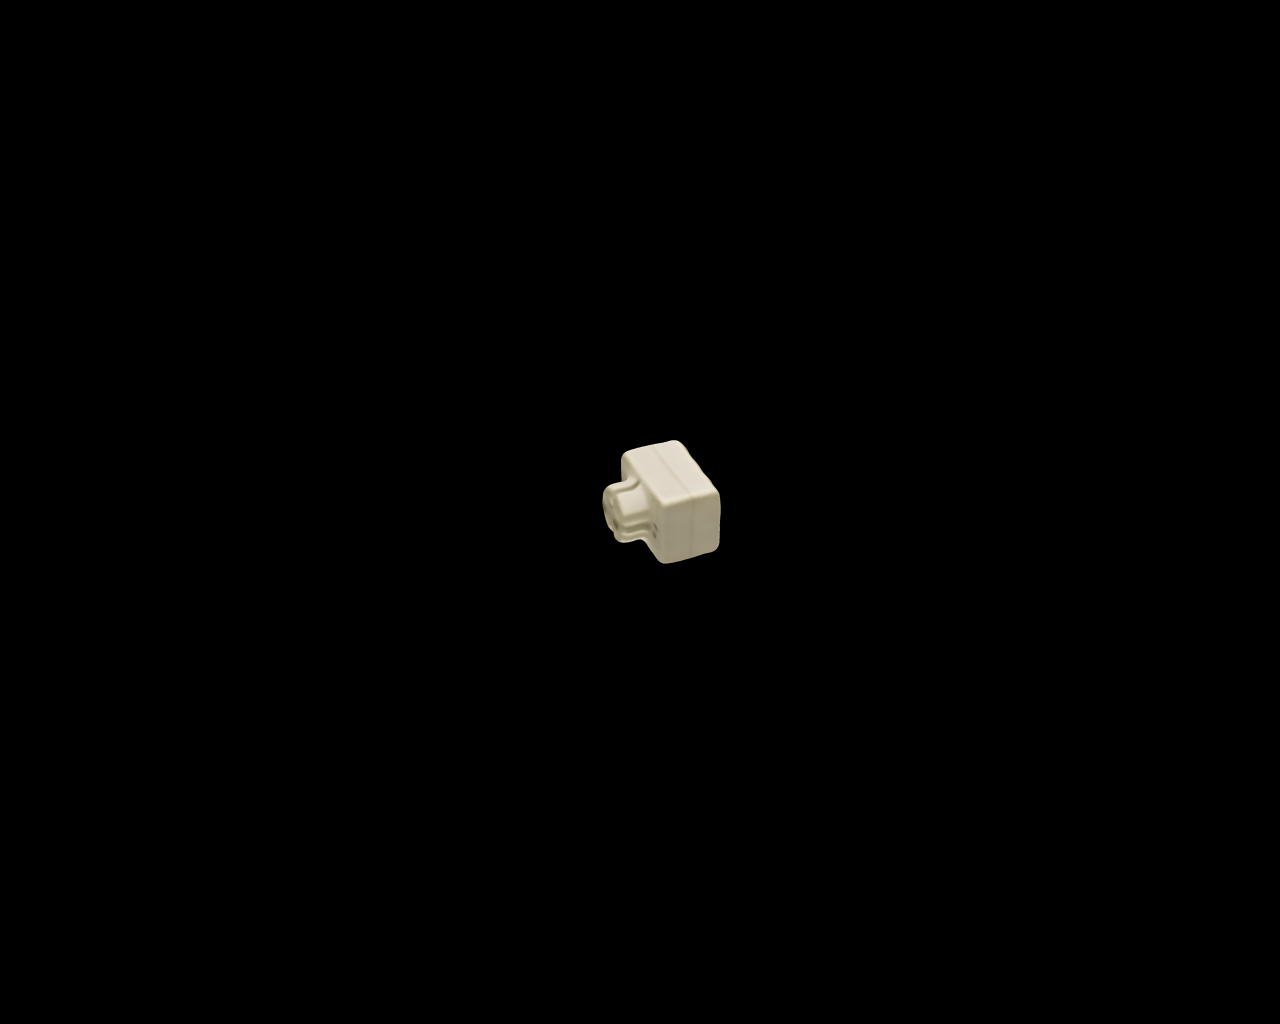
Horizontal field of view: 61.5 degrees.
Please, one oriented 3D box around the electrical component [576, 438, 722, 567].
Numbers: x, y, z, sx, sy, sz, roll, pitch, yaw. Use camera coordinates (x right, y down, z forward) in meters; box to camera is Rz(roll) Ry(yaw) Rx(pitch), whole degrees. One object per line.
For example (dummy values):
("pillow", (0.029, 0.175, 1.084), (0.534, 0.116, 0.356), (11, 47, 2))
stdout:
("electrical component", (0.001, -0.003, 0.650), (0.077, 0.047, 0.066), (-13, 38, -18))
